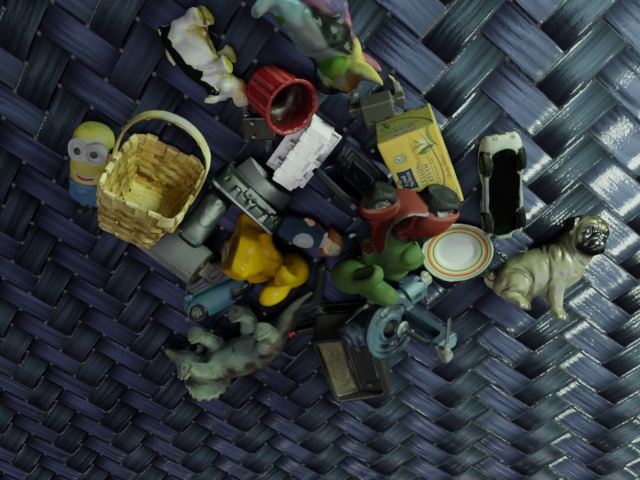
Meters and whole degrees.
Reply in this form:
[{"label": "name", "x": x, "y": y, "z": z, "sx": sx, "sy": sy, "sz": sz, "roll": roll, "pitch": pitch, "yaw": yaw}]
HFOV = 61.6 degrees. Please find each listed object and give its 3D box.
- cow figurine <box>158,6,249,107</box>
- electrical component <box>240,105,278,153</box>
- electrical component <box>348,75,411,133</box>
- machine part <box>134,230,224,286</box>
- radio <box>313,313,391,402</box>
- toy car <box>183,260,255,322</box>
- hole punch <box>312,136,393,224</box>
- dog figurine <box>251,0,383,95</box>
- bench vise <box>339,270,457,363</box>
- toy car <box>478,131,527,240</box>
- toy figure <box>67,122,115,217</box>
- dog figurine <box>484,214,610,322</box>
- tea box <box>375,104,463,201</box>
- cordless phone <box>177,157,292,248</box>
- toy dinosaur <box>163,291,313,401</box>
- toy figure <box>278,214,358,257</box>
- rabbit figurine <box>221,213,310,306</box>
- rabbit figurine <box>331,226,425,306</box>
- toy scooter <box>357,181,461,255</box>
[{"label": "cow figurine", "x": -0.184, "y": -0.277, "z": 0.860, "sx": 0.098, "sy": 0.068, "sz": 0.167, "roll": -21, "pitch": 117, "yaw": 18}, {"label": "electrical component", "x": -0.107, "y": -0.195, "z": 0.931, "sx": 0.063, "sy": 0.021, "sz": 0.093, "roll": 0, "pitch": 123, "yaw": 8}, {"label": "electrical component", "x": 0.097, "y": -0.221, "z": 0.879, "sx": 0.102, "sy": 0.045, "sz": 0.078, "roll": -15, "pitch": 148, "yaw": 19}, {"label": "machine part", "x": -0.290, "y": 0.009, "z": 1.024, "sx": 0.243, "sy": 0.079, "sz": 0.079, "roll": 36, "pitch": 121, "yaw": 6}, {"label": "radio", "x": 0.072, "y": 0.252, "z": 1.142, "sx": 0.131, "sy": 0.073, "sz": 0.229, "roll": -8, "pitch": 132, "yaw": 11}, {"label": "toy car", "x": -0.215, "y": 0.093, "z": 1.084, "sx": 0.162, "sy": 0.109, "sz": 0.103, "roll": -30, "pitch": 94, "yaw": 14}, {"label": "hole punch", "x": 0.060, "y": -0.100, "z": 0.910, "sx": 0.142, "sy": 0.115, "sz": 0.092, "roll": 42, "pitch": 90, "yaw": 14}, {"label": "dog figurine", "x": 0.023, "y": -0.321, "z": 0.790, "sx": 0.219, "sy": 0.108, "sz": 0.191, "roll": 33, "pitch": 118, "yaw": -18}, {"label": "bench vise", "x": 0.163, "y": 0.147, "z": 0.983, "sx": 0.224, "sy": 0.241, "sz": 0.128, "roll": -23, "pitch": 118, "yaw": -28}, {"label": "toy car", "x": 0.315, "y": -0.089, "z": 0.928, "sx": 0.074, "sy": 0.056, "sz": 0.201, "roll": -9, "pitch": 122, "yaw": 6}, {"label": "toy figure", "x": -0.418, "y": -0.129, "z": 0.979, "sx": 0.082, "sy": 0.089, "sz": 0.180, "roll": -5, "pitch": 138, "yaw": -26}, {"label": "dog figurine", "x": 0.410, "y": 0.028, "z": 0.979, "sx": 0.172, "sy": 0.121, "sz": 0.190, "roll": 15, "pitch": 105, "yaw": 2}, {"label": "tea box", "x": 0.166, "y": -0.128, "z": 0.894, "sx": 0.098, "sy": 0.068, "sz": 0.169, "roll": -20, "pitch": 131, "yaw": 19}, {"label": "cordless phone", "x": -0.148, "y": -0.040, "z": 0.937, "sx": 0.146, "sy": 0.184, "sz": 0.089, "roll": 44, "pitch": 149, "yaw": -19}, {"label": "toy dinosaur", "x": -0.162, "y": 0.233, "z": 1.148, "sx": 0.405, "sy": 0.131, "sz": 0.192, "roll": -21, "pitch": 148, "yaw": 13}, {"label": "toy figure", "x": -0.002, "y": -0.003, "z": 1.022, "sx": 0.154, "sy": 0.058, "sz": 0.064, "roll": 21, "pitch": 161, "yaw": -8}, {"label": "rabbit figurine", "x": -0.090, "y": 0.043, "z": 1.021, "sx": 0.173, "sy": 0.162, "sz": 0.122, "roll": 23, "pitch": 111, "yaw": -29}, {"label": "rabbit figurine", "x": 0.102, "y": 0.050, "z": 0.974, "sx": 0.170, "sy": 0.159, "sz": 0.121, "roll": -33, "pitch": 123, "yaw": 11}, {"label": "toy scooter", "x": 0.133, "y": -0.028, "z": 0.869, "sx": 0.184, "sy": 0.075, "sz": 0.135, "roll": 2, "pitch": 130, "yaw": -25}]
